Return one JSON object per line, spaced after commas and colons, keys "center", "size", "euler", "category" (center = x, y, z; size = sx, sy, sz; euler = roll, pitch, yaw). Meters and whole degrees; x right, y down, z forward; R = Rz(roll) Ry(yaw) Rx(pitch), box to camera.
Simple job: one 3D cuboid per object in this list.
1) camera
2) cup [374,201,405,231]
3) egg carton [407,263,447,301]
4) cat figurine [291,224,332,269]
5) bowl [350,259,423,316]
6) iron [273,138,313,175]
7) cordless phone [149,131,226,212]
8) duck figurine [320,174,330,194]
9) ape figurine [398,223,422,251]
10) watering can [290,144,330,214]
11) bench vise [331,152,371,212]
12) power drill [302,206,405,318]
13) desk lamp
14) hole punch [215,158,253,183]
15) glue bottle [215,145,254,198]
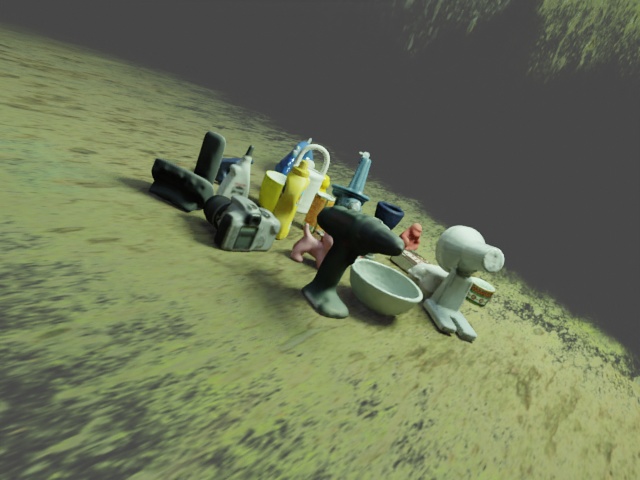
{"center": [-0.175, -0.049, 1.234], "size": [0.136, 0.101, 0.144], "euler": [37, 22, 35], "category": "camera"}
{"center": [0.211, -0.063, 1.795], "size": [0.091, 0.095, 0.118], "euler": [34, 20, 27], "category": "cup"}
{"center": [0.294, 0.112, 1.448], "size": [0.151, 0.069, 0.107], "euler": [11, 23, -38], "category": "egg carton"}
{"center": [0.012, 0.005, 1.300], "size": [0.128, 0.118, 0.067], "euler": [21, 18, -11], "category": "cat figurine"}
{"center": [0.129, 0.112, 1.219], "size": [0.167, 0.075, 0.167], "euler": [23, 18, -7], "category": "bowl"}
{"center": [-0.080, -0.268, 1.918], "size": [0.118, 0.141, 0.258], "euler": [26, 18, 3], "category": "iron"}
{"center": [-0.292, -0.171, 1.286], "size": [0.147, 0.185, 0.094], "euler": [25, 18, 0], "category": "cordless phone"}
{"center": [-0.003, -0.171, 1.833], "size": [0.077, 0.086, 0.105], "euler": [32, 19, 20], "category": "duck figurine"}
{"center": [0.276, -0.009, 1.731], "size": [0.078, 0.092, 0.076], "euler": [15, 20, -29], "category": "ape figurine"}
{"center": [-0.042, -0.186, 1.646], "size": [0.101, 0.194, 0.172], "euler": [15, 20, -29], "category": "watering can"}
{"center": [0.111, -0.141, 1.678], "size": [0.122, 0.220, 0.207], "euler": [15, 20, -28], "category": "bench vise"}
{"center": [0.052, 0.040, 1.103], "size": [0.076, 0.208, 0.228], "euler": [10, 23, -39], "category": "power drill"}
{"center": [0.333, 0.088, 1.330], "size": [0.118, 0.213, 0.203], "euler": [19, 19, -18], "category": "desk lamp"}
{"center": [-0.252, -0.202, 1.584], "size": [0.101, 0.091, 0.109], "euler": [28, 18, 11], "category": "hole punch"}
{"center": [-0.194, -0.149, 1.373], "size": [0.078, 0.173, 0.037], "euler": [6, 26, -46], "category": "glue bottle"}
